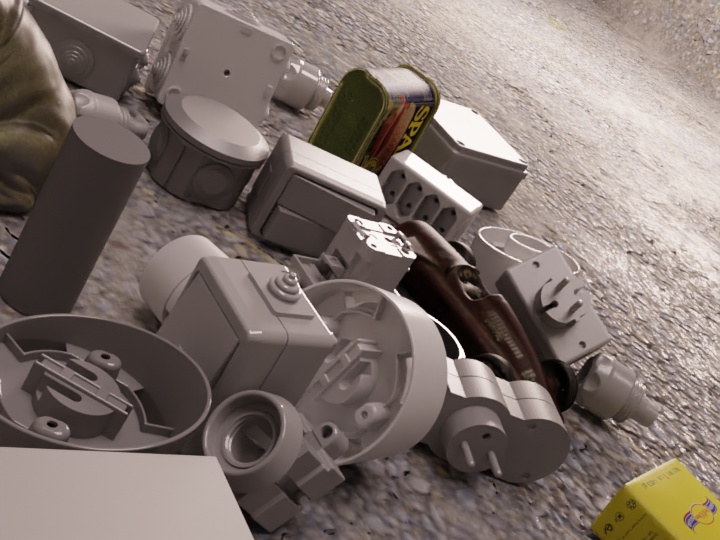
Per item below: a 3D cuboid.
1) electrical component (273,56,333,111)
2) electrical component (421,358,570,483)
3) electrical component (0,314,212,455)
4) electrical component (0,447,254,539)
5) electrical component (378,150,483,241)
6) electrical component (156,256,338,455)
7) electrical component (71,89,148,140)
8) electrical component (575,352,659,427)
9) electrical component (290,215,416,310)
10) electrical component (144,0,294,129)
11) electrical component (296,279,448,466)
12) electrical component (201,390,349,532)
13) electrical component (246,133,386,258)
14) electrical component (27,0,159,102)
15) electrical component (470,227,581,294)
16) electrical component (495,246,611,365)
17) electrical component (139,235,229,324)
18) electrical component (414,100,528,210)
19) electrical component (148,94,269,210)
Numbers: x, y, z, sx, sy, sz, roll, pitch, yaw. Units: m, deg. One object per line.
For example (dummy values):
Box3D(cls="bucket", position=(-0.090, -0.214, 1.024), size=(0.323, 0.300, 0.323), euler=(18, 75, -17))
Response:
Box3D(cls="electrical component", position=(-0.048, -0.167, 0.995), size=(0.062, 0.043, 0.043), euler=(24, 26, -22))
Box3D(cls="electrical component", position=(0.065, 0.094, 0.633), size=(0.138, 0.052, 0.073), euler=(23, 26, -22))
Box3D(cls="electrical component", position=(-0.122, 0.059, 0.458), size=(0.099, 0.064, 0.099), euler=(27, 25, -14))
Box3D(cls="electrical component", position=(-0.121, 0.118, 0.355), size=(0.186, 0.060, 0.105), euler=(11, 32, -40))
Box3D(cls="electrical component", position=(0.061, -0.062, 0.925), size=(0.083, 0.047, 0.076), euler=(37, 25, 9))
Box3D(cls="electrical component", position=(-0.062, 0.038, 0.531), size=(0.061, 0.096, 0.061), euler=(8, 34, -41))
Box3D(cls="electrical component", position=(-0.173, -0.101, 0.732), size=(0.061, 0.035, 0.035), euler=(11, 32, -44))
Box3D(cls="electrical component", position=(0.192, 0.093, 0.799), size=(0.062, 0.043, 0.043), euler=(33, 24, -2))
Box3D(cls="electrical component", position=(0.000, 0.000, 0.718), size=(0.081, 0.063, 0.042), euler=(11, 31, -41))
Box3D(cls="electrical component", position=(-0.109, -0.159, 0.842), size=(0.100, 0.099, 0.048), euler=(20, 15, -27))
Box3D(cls="electrical component", position=(-0.006, 0.055, 0.572), size=(0.064, 0.099, 0.099), euler=(12, 31, -50))
Box3D(cls="electrical component", position=(-0.043, 0.086, 0.500), size=(0.048, 0.066, 0.055), euler=(54, -2, 38))
Box3D(cls="electrical component", position=(-0.026, -0.043, 0.767), size=(0.096, 0.061, 0.061), euler=(23, 26, -21))
Box3D(cls="electrical component", position=(-0.207, -0.178, 0.816), size=(0.100, 0.048, 0.099), euler=(26, 25, -15))
Box3D(cls="electrical component", position=(0.132, 0.007, 0.893), size=(0.099, 0.064, 0.099), euler=(17, 19, -6))
Box3D(cls="electrical component", position=(0.147, 0.026, 0.794), size=(0.083, 0.047, 0.075), euler=(62, -13, 12))
Box3D(cls="electrical component", position=(-0.089, 0.014, 0.597), size=(0.047, 0.055, 0.055), euler=(43, 26, 30))
Box3D(cls="electrical component", position=(0.091, -0.117, 1.053), size=(0.109, 0.056, 0.108), euler=(9, 33, -42))
Box3D(cls="electrical component", position=(-0.109, -0.084, 0.758), size=(0.080, 0.051, 0.080), euler=(27, 25, -14))
